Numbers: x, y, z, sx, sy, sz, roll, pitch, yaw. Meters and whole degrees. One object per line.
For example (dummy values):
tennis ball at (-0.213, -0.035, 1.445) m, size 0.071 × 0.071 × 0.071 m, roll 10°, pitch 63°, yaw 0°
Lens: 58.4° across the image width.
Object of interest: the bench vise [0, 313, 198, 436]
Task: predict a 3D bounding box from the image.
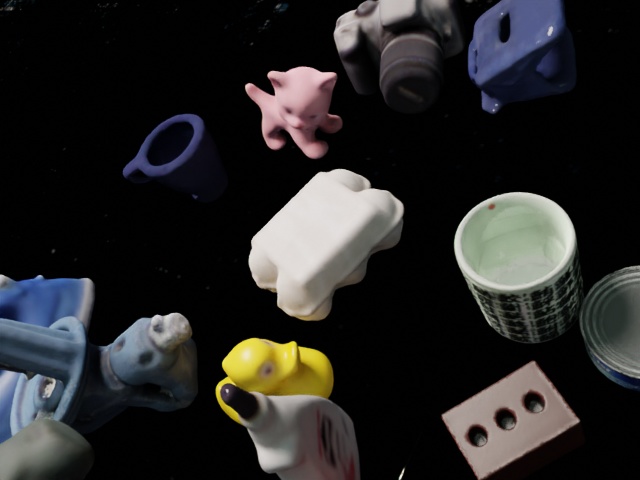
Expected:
bench vise at (-0.228, 0.098, 0.514) m, size 0.207 × 0.220 × 0.121 m, roll -38°, pitch 48°, yaw 1°

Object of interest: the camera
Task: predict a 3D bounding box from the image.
camera at (0.084, -0.211, 0.636) m, size 0.142 × 0.101 × 0.137 m, roll -9°, pitch 54°, yaw 24°

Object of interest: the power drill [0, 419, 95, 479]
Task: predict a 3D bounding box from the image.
power drill at (-0.220, 0.251, 0.409) m, size 0.075 × 0.209 × 0.230 m, roll 19°, pitch 69°, yaw 37°

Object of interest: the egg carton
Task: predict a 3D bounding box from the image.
egg carton at (0.005, 0.002, 0.551) m, size 0.150 × 0.070 × 0.107 m, roll -46°, pitch 48°, yaw -7°

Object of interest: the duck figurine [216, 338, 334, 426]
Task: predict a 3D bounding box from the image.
duck figurine at (-0.050, 0.116, 0.491) m, size 0.104 × 0.086 × 0.077 m, roll -20°, pitch 50°, yaw 16°

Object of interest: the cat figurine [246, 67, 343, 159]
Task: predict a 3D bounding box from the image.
cat figurine at (-0.031, -0.156, 0.650) m, size 0.127 × 0.118 × 0.067 m, roll 16°, pitch 68°, yaw 37°

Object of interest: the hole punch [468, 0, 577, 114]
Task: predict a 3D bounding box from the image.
hole punch at (0.196, -0.197, 0.569) m, size 0.100 × 0.091 × 0.108 m, roll -8°, pitch 55°, yaw 25°

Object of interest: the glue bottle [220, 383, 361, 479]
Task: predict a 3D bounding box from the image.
glue bottle at (-0.020, 0.136, 0.401) m, size 0.037 × 0.174 × 0.078 m, roll -22°, pitch 50°, yaw 15°

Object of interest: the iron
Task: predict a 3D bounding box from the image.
iron at (-0.357, 0.127, 0.620) m, size 0.118 × 0.142 × 0.258 m, roll 3°, pitch 60°, yaw 31°

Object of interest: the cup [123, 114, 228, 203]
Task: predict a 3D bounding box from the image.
cup at (-0.165, -0.082, 0.690) m, size 0.117 × 0.095 × 0.091 m, roll -26°, pitch 49°, yaw 11°
